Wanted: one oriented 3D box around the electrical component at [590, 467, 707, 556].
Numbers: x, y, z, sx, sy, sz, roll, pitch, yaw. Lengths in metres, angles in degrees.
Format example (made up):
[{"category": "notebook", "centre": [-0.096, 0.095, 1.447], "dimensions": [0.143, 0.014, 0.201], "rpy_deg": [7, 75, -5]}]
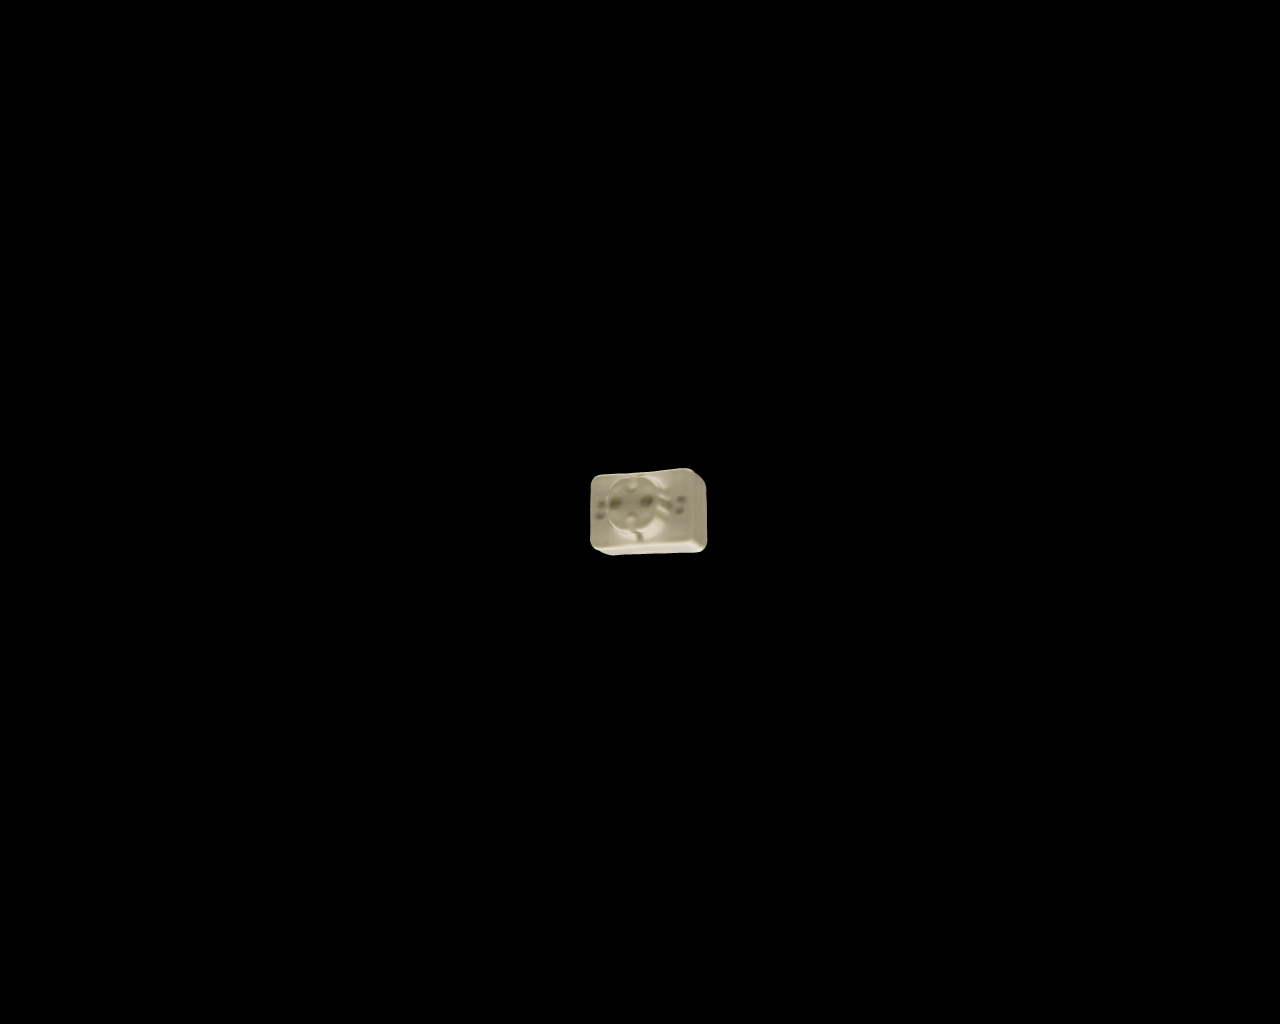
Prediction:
[{"category": "electrical component", "centre": [0.001, -0.003, 0.650], "dimensions": [0.066, 0.047, 0.076], "rpy_deg": [-3, -11, 16]}]
